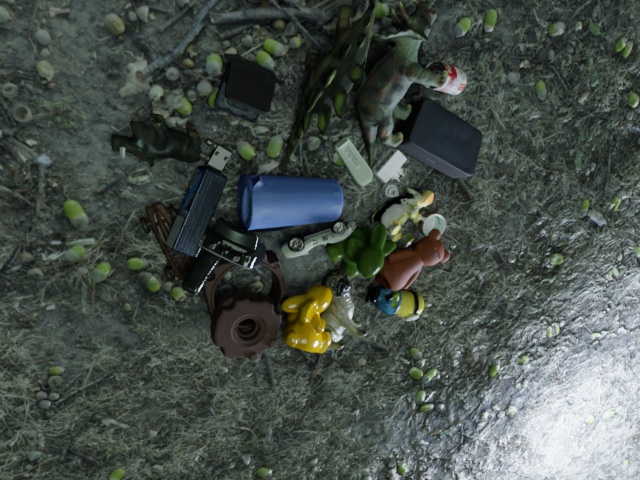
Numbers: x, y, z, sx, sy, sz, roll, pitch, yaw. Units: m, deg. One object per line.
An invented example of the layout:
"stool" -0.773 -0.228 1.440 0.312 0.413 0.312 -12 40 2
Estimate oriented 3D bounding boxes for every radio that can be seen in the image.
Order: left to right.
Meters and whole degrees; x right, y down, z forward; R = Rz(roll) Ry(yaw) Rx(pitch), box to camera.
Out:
"radio" 0.310 -0.260 1.386 0.229 0.073 0.131 22 82 -29

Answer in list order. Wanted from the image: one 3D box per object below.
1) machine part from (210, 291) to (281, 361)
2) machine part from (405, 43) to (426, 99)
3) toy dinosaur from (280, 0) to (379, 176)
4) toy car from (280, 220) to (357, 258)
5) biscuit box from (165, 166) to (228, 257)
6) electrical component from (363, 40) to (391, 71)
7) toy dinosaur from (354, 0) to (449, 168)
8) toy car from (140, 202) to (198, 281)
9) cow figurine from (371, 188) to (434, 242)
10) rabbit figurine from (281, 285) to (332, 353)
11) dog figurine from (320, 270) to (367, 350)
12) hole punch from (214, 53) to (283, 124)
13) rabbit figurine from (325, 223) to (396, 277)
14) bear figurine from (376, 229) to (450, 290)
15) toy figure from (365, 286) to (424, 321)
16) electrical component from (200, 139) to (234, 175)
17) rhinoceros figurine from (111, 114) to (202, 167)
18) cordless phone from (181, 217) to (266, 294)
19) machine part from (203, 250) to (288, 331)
"machine part" -0.179 0.209 1.310 0.179 0.056 0.179 -7 111 -18
"machine part" 0.227 -0.420 1.330 0.084 0.039 0.138 -13 113 -21
"toy dinosaur" 0.014 -0.341 1.189 0.105 0.199 0.471 19 135 -15
"toy car" -0.003 -0.004 1.362 0.202 0.073 0.056 -19 94 1
"biscuit box" -0.282 -0.066 1.228 0.062 0.059 0.202 25 85 -38
"electrical component" 0.128 -0.433 1.282 0.102 0.045 0.078 10 104 -24
"toy dinosaur" 0.155 -0.352 1.256 0.192 0.131 0.404 27 121 -13
"toy car" -0.350 0.009 1.267 0.089 0.053 0.201 -22 117 -9
"cow figurine" 0.222 -0.084 1.436 0.167 0.098 0.068 -43 151 -7
"rabbit figurine" -0.035 0.190 1.380 0.162 0.122 0.173 32 84 -55
"dog figurine" 0.021 0.190 1.464 0.172 0.121 0.190 -28 103 -13
"hole punch" -0.167 -0.331 1.196 0.142 0.092 0.116 18 72 -23
"rabbit figurine" 0.122 0.039 1.391 0.159 0.170 0.121 -38 119 -3
"bear figurine" 0.243 0.047 1.469 0.196 0.132 0.120 -38 119 -9
"toy figure" 0.219 0.174 1.533 0.180 0.082 0.089 24 102 -25
"electrical component" -0.234 -0.191 1.249 0.094 0.021 0.063 30 97 -27
"rhinoceros figurine" -0.354 -0.212 1.172 0.190 0.073 0.112 4 119 -24
"cordless phone" -0.225 0.055 1.240 0.147 0.088 0.184 25 70 13
"machine part" -0.189 0.123 1.352 0.201 0.087 0.201 -16 116 -15
